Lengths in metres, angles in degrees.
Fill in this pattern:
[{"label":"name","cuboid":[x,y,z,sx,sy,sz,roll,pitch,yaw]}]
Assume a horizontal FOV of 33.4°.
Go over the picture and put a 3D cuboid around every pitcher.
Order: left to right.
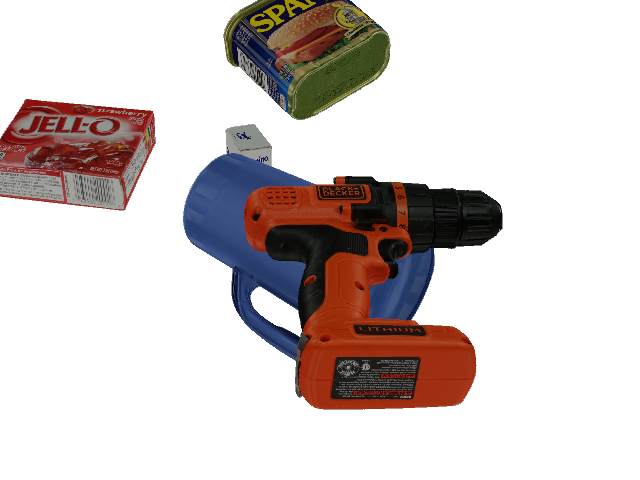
[{"label":"pitcher","cuboid":[-0.022,0.012,1.061,0.243,0.145,0.149,26,28,27]}]

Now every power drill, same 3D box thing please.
[{"label":"power drill","cuboid":[0.045,0.026,0.699,0.184,0.057,0.187,-2,36,-6]}]

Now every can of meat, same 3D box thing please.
[{"label":"can of meat","cuboid":[-0.009,-0.149,0.822,0.102,0.084,0.057,-33,-29,-20]}]

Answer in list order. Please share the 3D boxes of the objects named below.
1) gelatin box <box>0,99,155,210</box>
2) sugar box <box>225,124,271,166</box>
[{"label":"gelatin box","cuboid":[-0.157,-0.056,0.677,0.089,0.030,0.073,7,41,6]},{"label":"sugar box","cuboid":[-0.087,-0.046,1.326,0.048,0.176,0.093,-10,25,-13]}]
